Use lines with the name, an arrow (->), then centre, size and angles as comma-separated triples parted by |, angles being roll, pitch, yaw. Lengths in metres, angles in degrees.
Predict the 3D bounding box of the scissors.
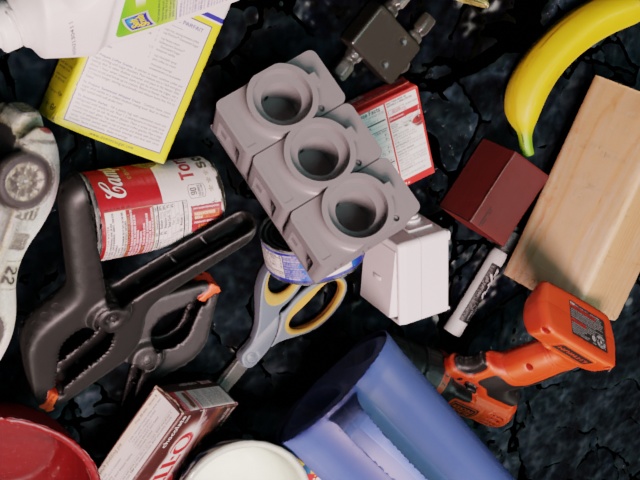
scissors -> -0.064, 0.081, 0.919 | 0.201, 0.016, 0.096 | -37, 124, -12

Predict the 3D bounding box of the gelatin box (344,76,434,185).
gelatin box -> 0.053, -0.084, 0.907 | 0.073, 0.030, 0.089 | -27, 123, -17

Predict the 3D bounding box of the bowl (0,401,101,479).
bowl -> -0.246, 0.174, 0.807 | 0.162, 0.055, 0.162 | -5, 126, -7

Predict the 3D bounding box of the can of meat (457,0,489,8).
can of meat -> 0.105, -0.244, 0.850 | 0.101, 0.058, 0.084 | 17, 99, -36

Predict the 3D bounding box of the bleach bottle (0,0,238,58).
bleach bottle -> -0.098, -0.183, 0.680 | 0.250, 0.068, 0.103 | -27, 155, -20

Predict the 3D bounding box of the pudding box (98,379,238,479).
pudding box -> -0.129, 0.169, 0.873 | 0.113, 0.039, 0.090 | -57, 159, 12

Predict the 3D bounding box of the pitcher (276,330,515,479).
pitcher -> 0.089, 0.207, 0.916 | 0.243, 0.145, 0.149 | 46, 43, -5

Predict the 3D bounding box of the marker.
marker -> 0.158, 0.038, 1.032 | 0.020, 0.020, 0.121 | 27, 96, -37

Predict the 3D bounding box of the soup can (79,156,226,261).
soup can -> -0.130, -0.024, 0.799 | 0.102, 0.069, 0.068 | -11, 116, -28

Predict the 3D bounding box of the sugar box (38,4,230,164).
sugar box -> -0.123, -0.152, 0.760 | 0.093, 0.048, 0.176 | 19, 97, -36

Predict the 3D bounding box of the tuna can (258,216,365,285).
tuna can -> -0.006, 0.001, 0.874 | 0.086, 0.086, 0.034 | -23, 123, -21

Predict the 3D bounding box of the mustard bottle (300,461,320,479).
mustard bottle -> -0.009, 0.232, 0.994 | 0.191, 0.058, 0.096 | -6, 111, -29

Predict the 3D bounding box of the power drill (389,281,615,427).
power drill -> 0.158, 0.104, 0.981 | 0.184, 0.057, 0.188 | 26, 140, -31

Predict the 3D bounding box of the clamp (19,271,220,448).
clamp -> -0.154, 0.088, 0.854 | 0.120, 0.039, 0.171 | 33, 94, -42

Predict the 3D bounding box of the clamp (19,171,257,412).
clamp -> -0.147, 0.043, 0.774 | 0.164, 0.036, 0.210 | 5, 128, -41

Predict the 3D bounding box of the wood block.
wood block -> 0.271, -0.037, 1.012 | 0.090, 0.090, 0.206 | 12, 105, -49

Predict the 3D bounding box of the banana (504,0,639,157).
banana -> 0.227, -0.170, 0.969 | 0.198, 0.037, 0.069 | -48, 127, -5

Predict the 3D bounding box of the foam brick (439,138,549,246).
foam brick -> 0.158, -0.045, 0.974 | 0.053, 0.051, 0.078 | 32, 93, -34
